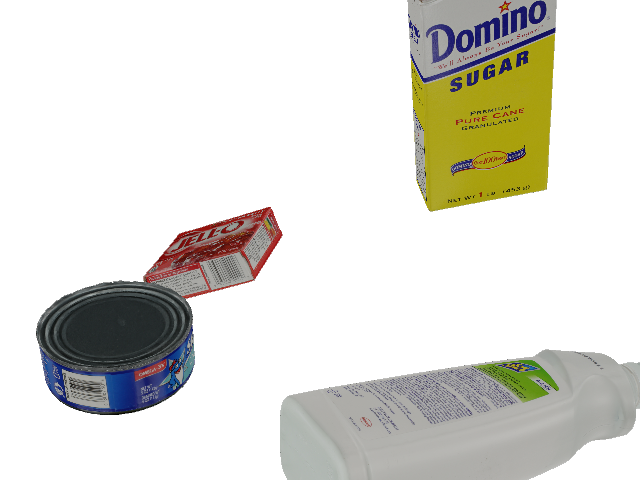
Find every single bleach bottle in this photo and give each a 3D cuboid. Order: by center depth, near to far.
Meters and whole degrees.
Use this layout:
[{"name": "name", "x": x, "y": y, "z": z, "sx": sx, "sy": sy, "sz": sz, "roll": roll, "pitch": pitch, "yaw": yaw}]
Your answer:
[{"name": "bleach bottle", "x": 0.107, "y": 0.115, "z": 0.659, "sx": 0.250, "sy": 0.068, "sz": 0.103, "roll": -8, "pitch": 23, "yaw": -22}]

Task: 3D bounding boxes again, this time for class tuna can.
[{"name": "tuna can", "x": -0.113, "y": 0.059, "z": 0.598, "sx": 0.086, "sy": 0.034, "sz": 0.086, "roll": -1, "pitch": 30, "yaw": 0}]

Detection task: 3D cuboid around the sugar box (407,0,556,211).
[{"name": "sugar box", "x": 0.111, "y": -0.106, "z": 0.737, "sx": 0.093, "sy": 0.176, "sz": 0.048, "roll": -12, "pitch": 43, "yaw": -3}]

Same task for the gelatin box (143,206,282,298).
[{"name": "gelatin box", "x": -0.082, "y": 0.011, "z": 0.820, "sx": 0.089, "sy": 0.030, "sz": 0.073, "roll": -15, "pitch": 22, "yaw": 24}]
